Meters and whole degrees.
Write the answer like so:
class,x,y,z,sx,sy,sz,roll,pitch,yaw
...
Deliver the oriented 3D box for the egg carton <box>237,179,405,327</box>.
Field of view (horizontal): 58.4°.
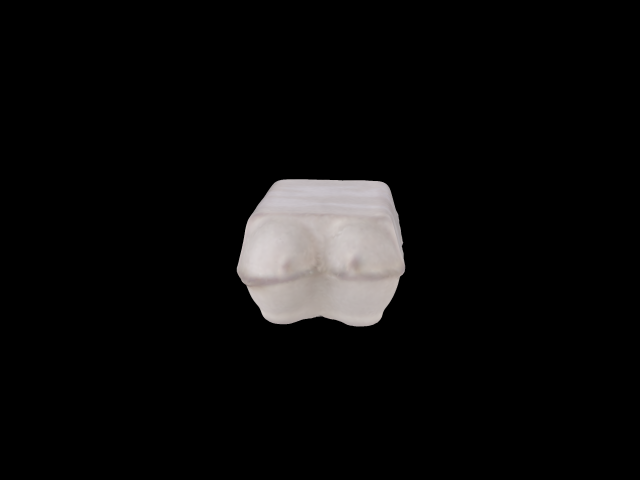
class,x,y,z,sx,sy,sz,roll,pitch,yaw
egg carton,0.004,0.001,0.400,0.107,0.069,0.150,1,19,4
